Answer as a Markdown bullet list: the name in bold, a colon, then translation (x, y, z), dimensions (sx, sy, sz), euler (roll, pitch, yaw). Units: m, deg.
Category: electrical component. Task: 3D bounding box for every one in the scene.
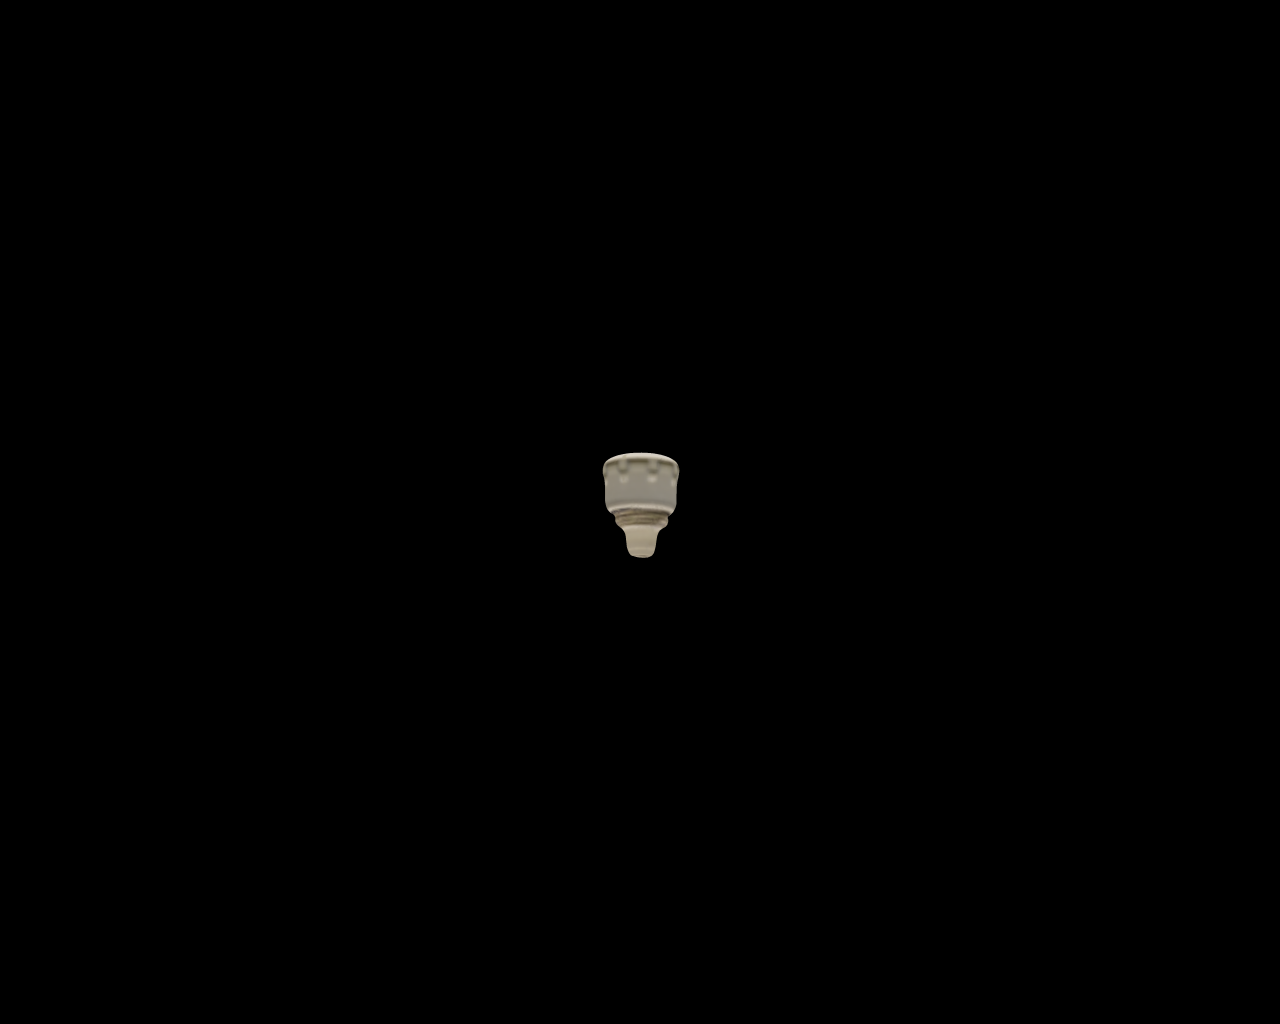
- **electrical component**: translation (0.001, -0.003, 0.650), dimensions (0.048, 0.062, 0.048), euler (0, -10, 0)
